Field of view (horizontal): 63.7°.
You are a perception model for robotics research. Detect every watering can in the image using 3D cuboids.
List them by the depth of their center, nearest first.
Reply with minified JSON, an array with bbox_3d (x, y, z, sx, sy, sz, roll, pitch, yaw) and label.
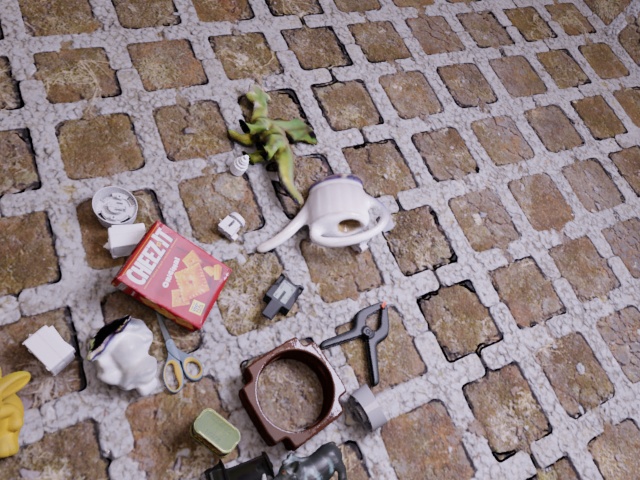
[{"bbox_3d":[0.004,-0.068,1.355,0.347,0.101,0.230,-8,48,4],"label":"watering can"}]

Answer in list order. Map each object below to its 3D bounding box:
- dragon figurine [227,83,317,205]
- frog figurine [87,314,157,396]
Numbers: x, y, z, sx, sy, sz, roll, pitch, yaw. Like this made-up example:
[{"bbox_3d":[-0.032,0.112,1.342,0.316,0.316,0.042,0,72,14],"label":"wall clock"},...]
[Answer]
[{"bbox_3d":[-0.103,-0.283,1.455,0.246,0.119,0.414,-29,74,-37],"label":"dragon figurine"},{"bbox_3d":[-0.402,0.247,1.088,0.157,0.122,0.140,56,44,-27],"label":"frog figurine"}]
